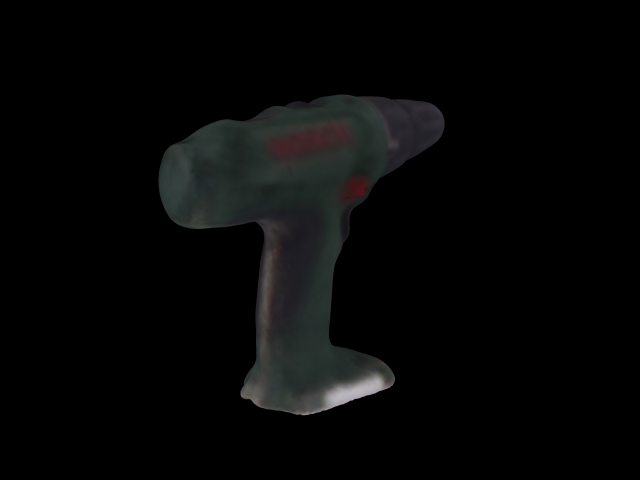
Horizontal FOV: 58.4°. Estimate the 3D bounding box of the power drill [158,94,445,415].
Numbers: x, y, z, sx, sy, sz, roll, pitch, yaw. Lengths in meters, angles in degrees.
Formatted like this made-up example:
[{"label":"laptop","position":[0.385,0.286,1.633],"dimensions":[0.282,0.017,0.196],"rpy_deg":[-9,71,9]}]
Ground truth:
[{"label":"power drill","position":[0.004,0.001,0.400],"dimensions":[0.230,0.208,0.075],"rpy_deg":[-5,8,-40]}]
